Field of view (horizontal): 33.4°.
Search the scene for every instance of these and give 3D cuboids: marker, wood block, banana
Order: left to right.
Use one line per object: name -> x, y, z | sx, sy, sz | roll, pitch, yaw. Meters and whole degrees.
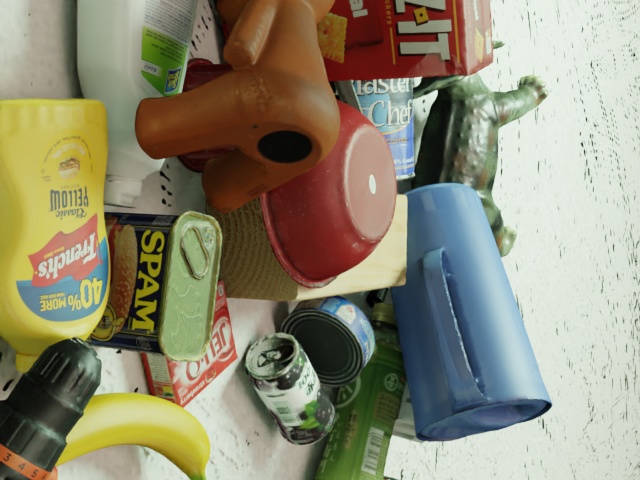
banana -> -0.137, 0.142, 0.760 | 0.197, 0.037, 0.069 | 25, 54, -49
wood block -> -0.006, 0.002, 0.945 | 0.205, 0.091, 0.090 | -2, 93, -61
marker -> 0.079, 0.031, 1.178 | 0.121, 0.020, 0.020 | -59, 141, -40

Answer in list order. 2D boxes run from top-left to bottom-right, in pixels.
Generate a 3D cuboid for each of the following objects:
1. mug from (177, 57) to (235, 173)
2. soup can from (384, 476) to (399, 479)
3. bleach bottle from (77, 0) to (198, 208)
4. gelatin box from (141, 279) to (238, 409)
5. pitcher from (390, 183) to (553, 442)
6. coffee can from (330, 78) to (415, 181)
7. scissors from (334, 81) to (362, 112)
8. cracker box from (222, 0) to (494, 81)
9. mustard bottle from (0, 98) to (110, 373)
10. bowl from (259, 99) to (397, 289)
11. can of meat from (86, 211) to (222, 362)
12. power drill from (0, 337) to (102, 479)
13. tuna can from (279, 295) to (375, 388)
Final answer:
mug -> -0.067, -0.102, 0.833 | 0.117, 0.082, 0.093 | 35, 63, -57
soup can -> 0.064, 0.311, 1.130 | 0.102, 0.069, 0.068 | -65, 144, -33
bleach bottle -> -0.130, -0.149, 0.737 | 0.102, 0.068, 0.251 | 11, 86, -61
gelatin box -> -0.103, 0.081, 0.841 | 0.089, 0.030, 0.073 | -39, 127, -53
pitcher -> 0.132, 0.067, 1.050 | 0.144, 0.149, 0.243 | 0, 64, -28
coffee can -> 0.037, -0.128, 0.997 | 0.102, 0.103, 0.140 | -18, 108, -59
scissors -> 0.023, -0.179, 0.928 | 0.202, 0.096, 0.016 | 54, 11, -6
cracker box -> 0.021, -0.210, 0.843 | 0.072, 0.214, 0.164 | -37, 125, -56
mustard bottle -> -0.175, 0.007, 0.674 | 0.096, 0.058, 0.191 | -12, 104, -59
bowl -> 0.016, -0.043, 0.833 | 0.161, 0.055, 0.162 | 6, 83, -61
can of meat -> -0.122, 0.030, 0.746 | 0.057, 0.084, 0.102 | 14, 81, -60
power drill -> -0.160, 0.171, 0.675 | 0.184, 0.057, 0.187 | -55, 138, -12
tuna can -> 0.007, 0.092, 0.984 | 0.033, 0.086, 0.086 | -50, 134, -50
